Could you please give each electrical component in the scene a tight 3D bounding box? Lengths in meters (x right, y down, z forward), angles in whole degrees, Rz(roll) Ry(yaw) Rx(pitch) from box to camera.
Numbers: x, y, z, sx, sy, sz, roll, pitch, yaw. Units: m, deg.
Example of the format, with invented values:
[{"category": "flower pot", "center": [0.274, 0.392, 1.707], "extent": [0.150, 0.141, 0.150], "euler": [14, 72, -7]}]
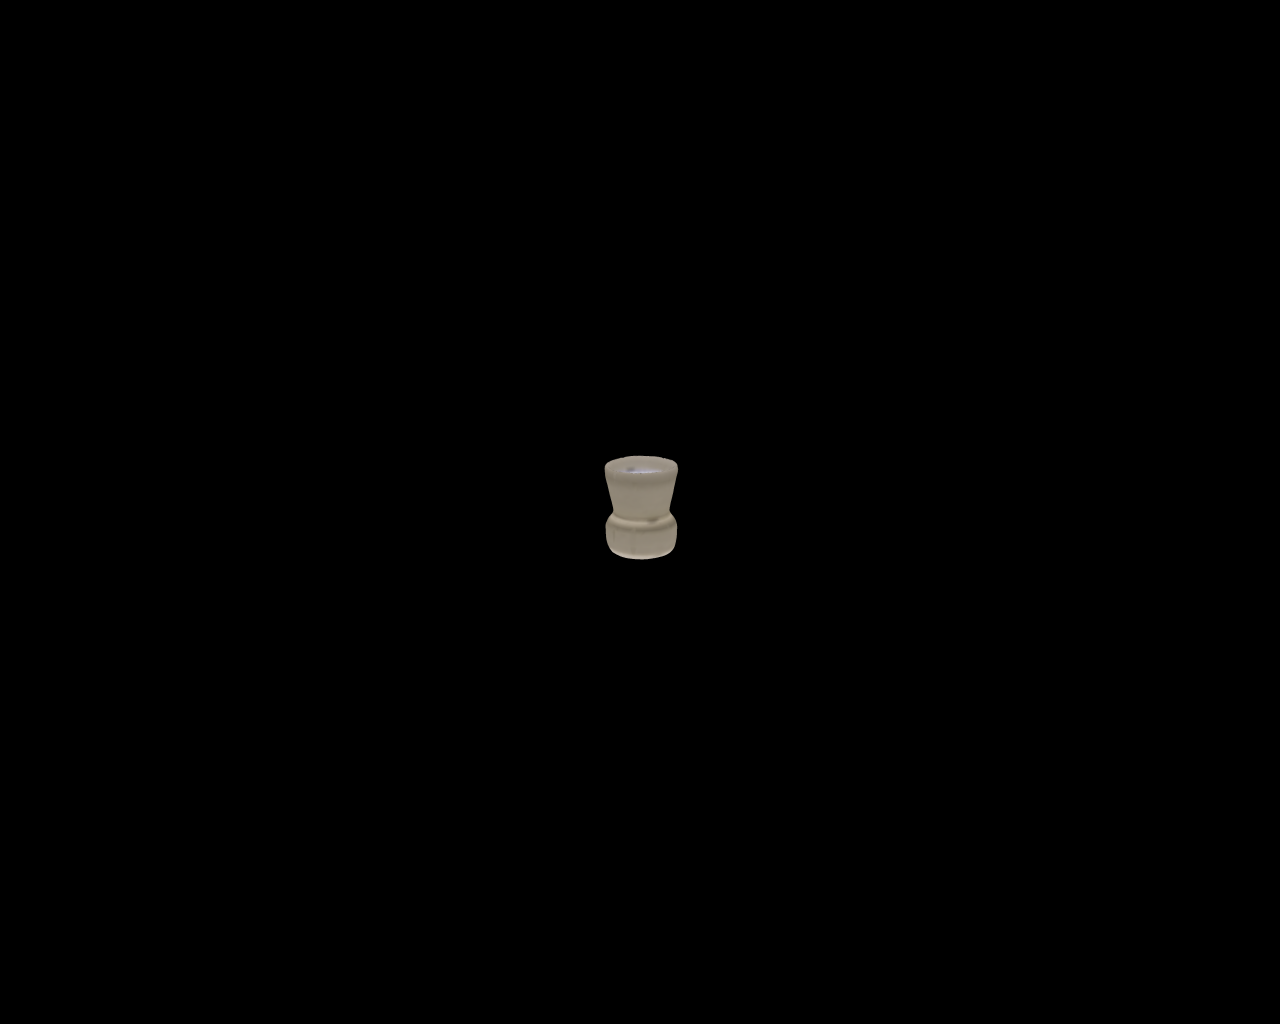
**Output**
[{"category": "electrical component", "center": [0.001, -0.003, 0.650], "extent": [0.045, 0.055, 0.045], "euler": [0, 17, 0]}]
